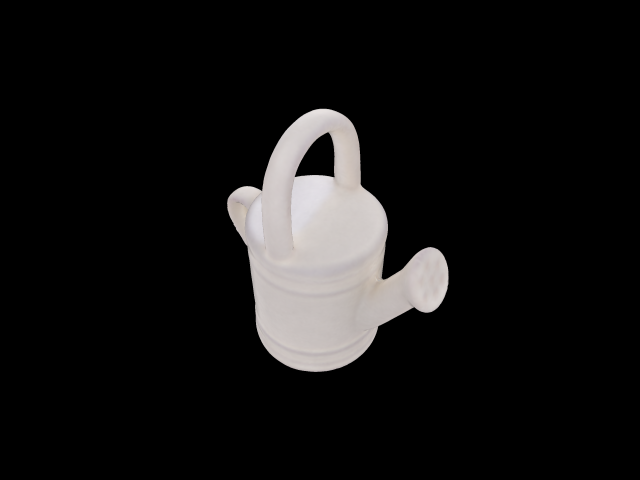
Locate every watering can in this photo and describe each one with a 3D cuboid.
[{"bbox_3d":[0.005,0.000,0.401,0.172,0.194,0.101,10,46,11],"label":"watering can"}]
